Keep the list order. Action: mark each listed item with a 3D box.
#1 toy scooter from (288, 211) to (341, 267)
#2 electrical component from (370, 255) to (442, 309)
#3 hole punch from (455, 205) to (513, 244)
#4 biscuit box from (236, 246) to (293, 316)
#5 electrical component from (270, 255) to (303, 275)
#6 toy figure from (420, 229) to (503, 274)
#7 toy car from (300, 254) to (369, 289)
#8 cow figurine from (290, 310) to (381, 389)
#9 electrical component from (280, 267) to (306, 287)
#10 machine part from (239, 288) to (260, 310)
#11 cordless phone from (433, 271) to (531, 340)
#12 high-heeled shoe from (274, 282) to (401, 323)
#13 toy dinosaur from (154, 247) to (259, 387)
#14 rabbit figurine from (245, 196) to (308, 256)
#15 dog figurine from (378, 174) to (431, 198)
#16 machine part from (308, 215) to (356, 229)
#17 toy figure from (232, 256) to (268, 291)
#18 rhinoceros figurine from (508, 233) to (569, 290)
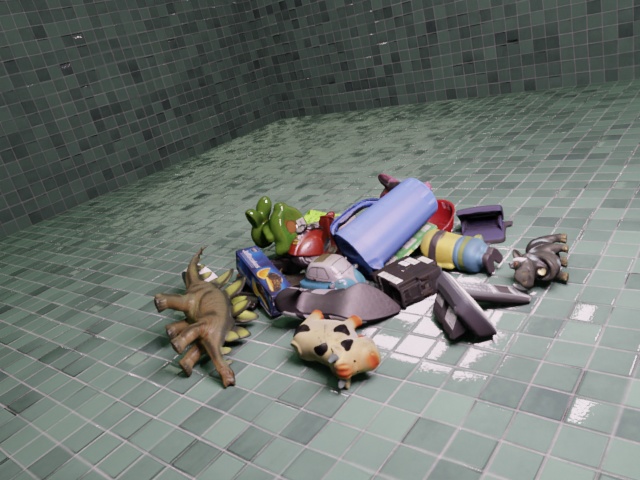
[{"bbox_3d":[-0.003,-0.004,1.322,0.075,0.135,0.184,7,6,43],"label":"toy scooter"},{"bbox_3d":[0.195,0.084,1.157,0.134,0.058,0.115,-23,25,-21],"label":"electrical component"},{"bbox_3d":[0.396,-0.050,1.322,0.142,0.092,0.116,-10,18,21],"label":"hole punch"},{"bbox_3d":[-0.132,0.091,1.256,0.063,0.059,0.203,-15,37,-28],"label":"biscuit box"},{"bbox_3d":[-0.063,0.055,1.404,0.119,0.047,0.075,-4,24,24],"label":"electrical component"},{"bbox_3d":[0.308,0.023,1.191,0.082,0.089,0.180,-22,19,-36],"label":"toy figure"},{"bbox_3d":[0.025,0.081,1.214,0.162,0.102,0.109,8,30,40],"label":"toy car"},{"bbox_3d":[0.026,0.192,0.961,0.195,0.085,0.127,3,30,45],"label":"cow figurine"},{"bbox_3d":[-0.065,0.097,1.306,0.102,0.045,0.078,-9,21,11],"label":"electrical component"},{"bbox_3d":[-0.155,0.125,1.304,0.084,0.039,0.139,-5,25,32],"label":"machine part"},{"bbox_3d":[0.312,0.121,0.984,0.184,0.088,0.147,3,20,-8],"label":"cordless phone"},{"bbox_3d":[0.030,0.143,1.115,0.249,0.145,0.086,14,62,-10],"label":"high-heeled shoe"},{"bbox_3d":[-0.250,0.147,1.177,0.198,0.104,0.472,-19,37,-18],"label":"toy dinosaur"},{"bbox_3d":[-0.133,-0.027,1.425,0.170,0.159,0.121,-17,23,45],"label":"rabbit figurine"},{"bbox_3d":[0.203,-0.120,1.462,0.192,0.108,0.219,3,-3,42],"label":"dog figurine"},{"bbox_3d":[0.025,-0.022,1.500,0.243,0.079,0.079,-15,21,-1],"label":"machine part"},{"bbox_3d":[-0.180,0.092,1.376,0.058,0.064,0.154,29,38,6],"label":"toy figure"},{"bbox_3d":[0.434,0.039,1.065,0.112,0.073,0.190,4,20,30],"label":"rhinoceros figurine"}]
